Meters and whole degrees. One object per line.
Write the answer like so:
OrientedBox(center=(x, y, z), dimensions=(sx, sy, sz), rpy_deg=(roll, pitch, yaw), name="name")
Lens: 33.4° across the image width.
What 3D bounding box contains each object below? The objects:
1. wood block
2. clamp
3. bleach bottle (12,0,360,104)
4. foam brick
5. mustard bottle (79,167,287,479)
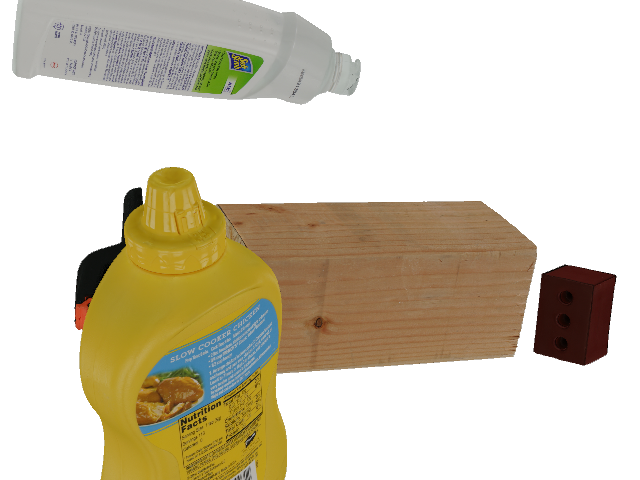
OrientedBox(center=(0.034, 0.029, 0.745), dimensions=(0.205, 0.091, 0.090), rpy_deg=(-1, 24, -21), name="wood block")
OrientedBox(center=(-0.175, 0.018, 1.034), dimensions=(0.165, 0.036, 0.209), rpy_deg=(26, 38, 23), name="clamp")
OrientedBox(center=(-0.096, -0.143, 0.795), dimensions=(0.250, 0.068, 0.103), rpy_deg=(11, -27, -14), name="bleach bottle")
OrientedBox(center=(0.230, 0.067, 0.968), dimensions=(0.053, 0.078, 0.051), rpy_deg=(13, 18, 36), name="foam brick")
OrientedBox(center=(-0.059, 0.055, 0.468), dimensions=(0.096, 0.192, 0.058), rpy_deg=(-28, 44, -35), name="mustard bottle")
